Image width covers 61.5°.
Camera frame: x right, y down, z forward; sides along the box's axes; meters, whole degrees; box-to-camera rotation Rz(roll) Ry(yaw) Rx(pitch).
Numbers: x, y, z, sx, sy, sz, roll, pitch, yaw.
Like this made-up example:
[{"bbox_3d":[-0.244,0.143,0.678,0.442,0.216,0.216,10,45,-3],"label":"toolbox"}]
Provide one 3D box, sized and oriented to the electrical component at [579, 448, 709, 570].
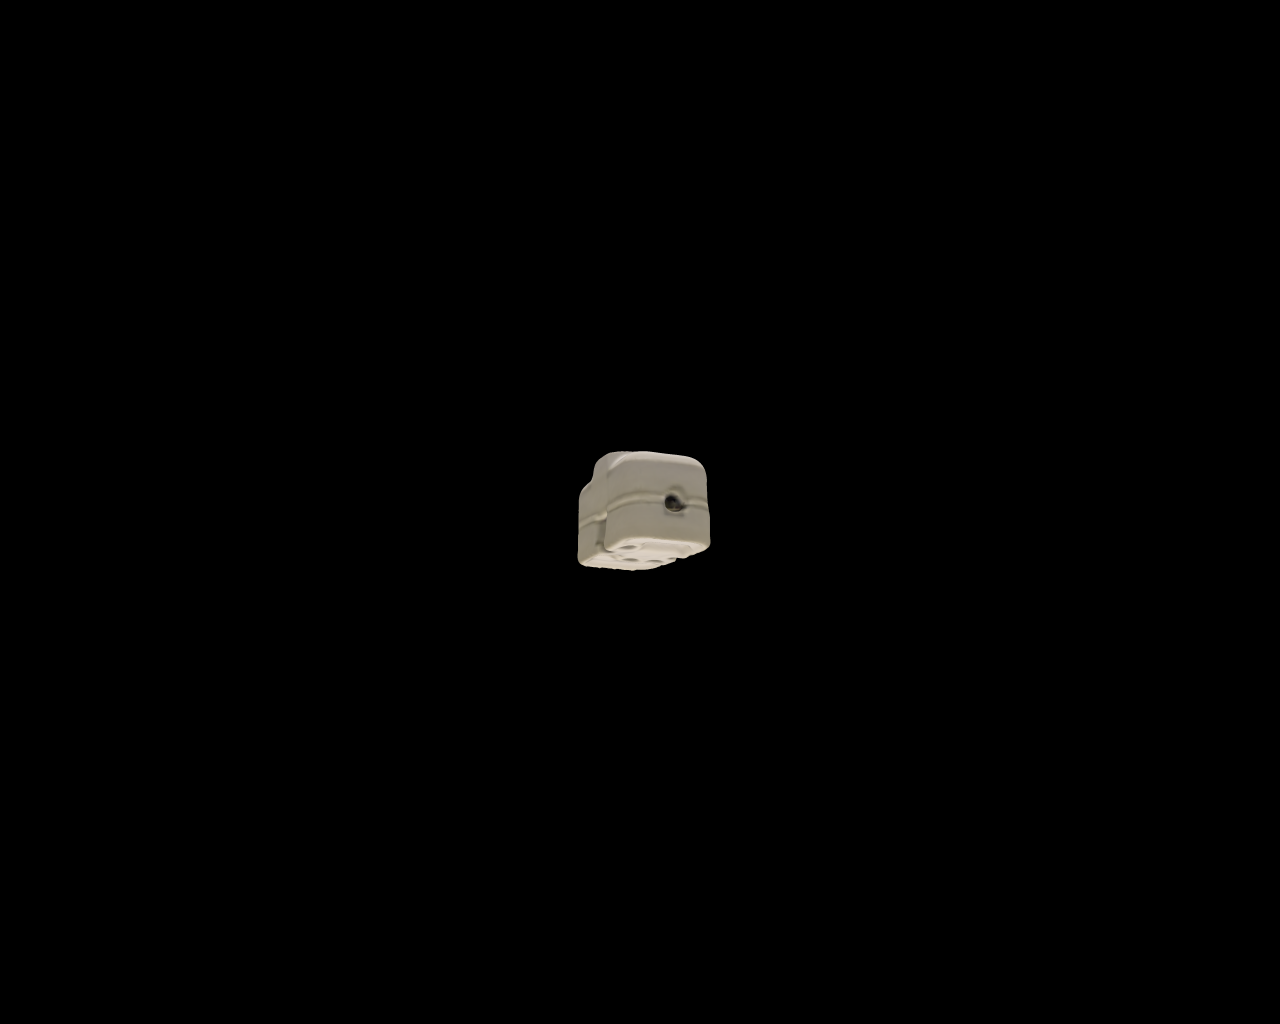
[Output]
[{"bbox_3d":[0.001,-0.003,0.650,0.054,0.059,0.095,6,-15,-23],"label":"electrical component"}]
